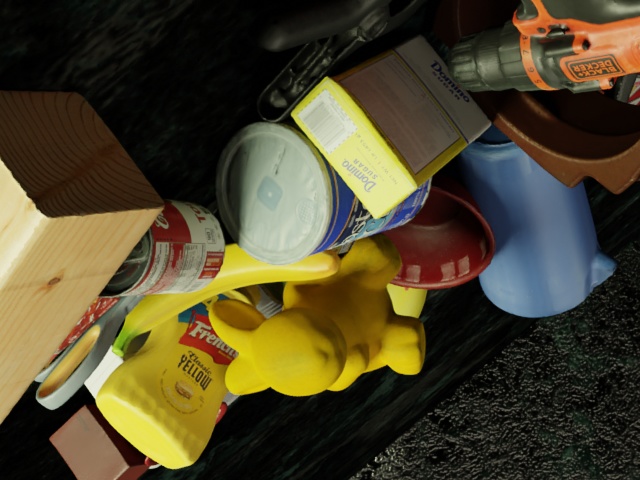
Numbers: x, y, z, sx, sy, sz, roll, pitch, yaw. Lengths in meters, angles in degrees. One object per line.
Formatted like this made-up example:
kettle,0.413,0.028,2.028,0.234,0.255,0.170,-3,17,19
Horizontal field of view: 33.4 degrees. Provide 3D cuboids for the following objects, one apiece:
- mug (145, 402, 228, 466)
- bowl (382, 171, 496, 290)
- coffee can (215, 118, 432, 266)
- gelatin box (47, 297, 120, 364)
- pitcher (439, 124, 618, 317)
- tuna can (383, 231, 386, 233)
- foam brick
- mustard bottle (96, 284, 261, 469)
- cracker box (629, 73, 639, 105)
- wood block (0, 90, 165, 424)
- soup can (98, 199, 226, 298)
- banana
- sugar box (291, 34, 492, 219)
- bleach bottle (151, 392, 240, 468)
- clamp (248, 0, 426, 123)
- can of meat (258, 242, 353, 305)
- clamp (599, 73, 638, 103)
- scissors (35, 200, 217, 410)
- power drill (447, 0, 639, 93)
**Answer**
mug,-0.141,0.144,1.002,0.117,0.081,0.093,-48,161,26
bowl,0.091,-0.021,1.029,0.162,0.162,0.055,116,-8,-53
coffee can,0.005,-0.045,0.800,0.140,0.103,0.103,-18,152,-51
gelatin box,-0.195,0.055,0.755,0.089,0.030,0.073,-41,163,2
pitcher,0.195,-0.043,1.075,0.149,0.145,0.242,-26,135,-1
tuna can,0.070,-0.015,1.128,0.086,0.034,0.086,-36,162,-14
foam brick,-0.206,0.200,1.012,0.053,0.078,0.051,-43,161,9
mustard bottle,-0.102,0.092,0.910,0.058,0.096,0.191,-28,-157,48
cracker box,0.281,-0.150,1.172,0.163,0.072,0.214,-15,151,-49
wood block,-0.189,0.024,0.587,0.206,0.090,0.090,-49,160,27
soup can,-0.116,0.005,0.728,0.069,0.068,0.102,-45,162,16
banana,-0.077,0.034,0.852,0.198,0.069,0.037,-23,143,12
sugar box,0.056,-0.086,0.756,0.048,0.093,0.176,-39,179,29
bleach bottle,-0.136,0.166,1.106,0.251,0.068,0.102,-46,160,27
clamp,0.020,-0.143,0.702,0.171,0.039,0.120,-32,171,-19
can of meat,-0.006,0.001,0.971,0.083,0.057,0.102,-28,159,-39
clamp,0.243,-0.181,0.969,0.164,0.036,0.210,-30,139,-11
scissors,-0.155,0.044,0.816,0.096,0.016,0.201,-4,-136,52
power drill,0.114,-0.159,0.627,0.187,0.185,0.057,40,61,-35
